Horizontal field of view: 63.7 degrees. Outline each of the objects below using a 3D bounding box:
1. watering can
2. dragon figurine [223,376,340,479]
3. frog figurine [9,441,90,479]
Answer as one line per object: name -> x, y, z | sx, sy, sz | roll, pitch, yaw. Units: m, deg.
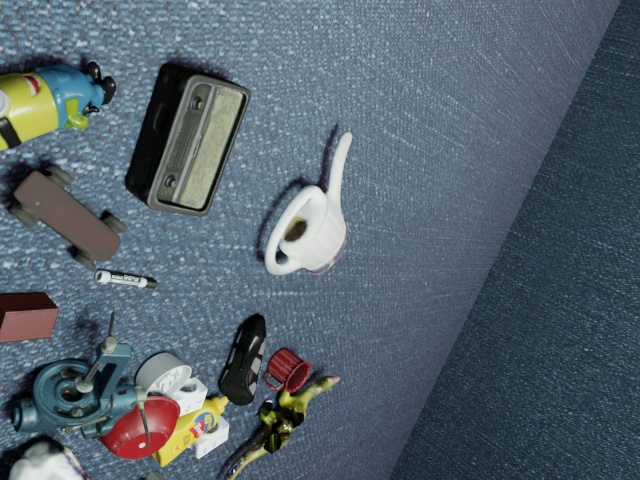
watering can -> 0.004, -0.059, 1.163 | 0.350, 0.105, 0.221 | -56, 148, -8
dragon figurine -> -0.100, 0.535, 1.480 | 0.412, 0.124, 0.239 | -46, 154, -7
frog figurine -> -0.476, 0.418, 0.844 | 0.162, 0.124, 0.134 | -36, 146, -35
